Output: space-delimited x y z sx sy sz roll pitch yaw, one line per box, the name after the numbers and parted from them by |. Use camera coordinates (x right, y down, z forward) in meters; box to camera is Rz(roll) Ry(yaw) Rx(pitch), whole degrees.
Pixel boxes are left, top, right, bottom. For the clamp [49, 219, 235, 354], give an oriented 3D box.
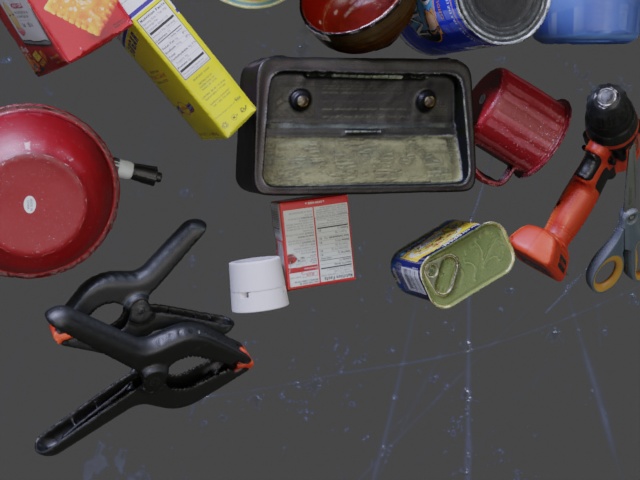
-0.163 0.066 0.999 0.171 0.039 0.120 -27 109 -9 | clamp

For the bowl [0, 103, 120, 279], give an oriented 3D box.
-0.253 -0.036 0.932 0.162 0.055 0.162 -5 106 -17 | bowl

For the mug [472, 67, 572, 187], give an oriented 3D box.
0.189 -0.112 1.085 0.081 0.093 0.117 29 89 -15 | mug

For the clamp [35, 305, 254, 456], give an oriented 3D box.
-0.165 0.129 0.990 0.209 0.036 0.165 2 123 -31 | clamp

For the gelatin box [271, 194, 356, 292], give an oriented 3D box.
-0.007 0.001 1.054 0.073 0.030 0.089 -9 99 -20 | gelatin box

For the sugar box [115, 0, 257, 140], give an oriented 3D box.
-0.137 -0.169 0.956 0.048 0.093 0.176 -46 107 -13 | sugar box

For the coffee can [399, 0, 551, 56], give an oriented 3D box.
0.142 -0.234 1.027 0.102 0.140 0.103 -2 96 -20 | coffee can

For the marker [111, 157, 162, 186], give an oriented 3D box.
-0.204 -0.071 0.980 0.121 0.020 0.020 12 91 -21 | marker

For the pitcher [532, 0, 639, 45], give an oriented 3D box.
0.284 -0.322 1.079 0.144 0.149 0.243 -14 107 -58 | pitcher

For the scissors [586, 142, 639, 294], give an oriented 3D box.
0.313 -0.012 1.133 0.096 0.016 0.201 -33 134 0 | scissors

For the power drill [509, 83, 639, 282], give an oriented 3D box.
0.264 -0.057 1.088 0.057 0.184 0.187 33 89 25 | power drill

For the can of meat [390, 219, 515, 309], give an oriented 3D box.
0.130 0.021 1.077 0.102 0.084 0.057 -30 105 -15 | can of meat

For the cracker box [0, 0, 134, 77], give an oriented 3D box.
-0.249 -0.245 0.869 0.072 0.164 0.213 -35 106 -16 | cracker box
